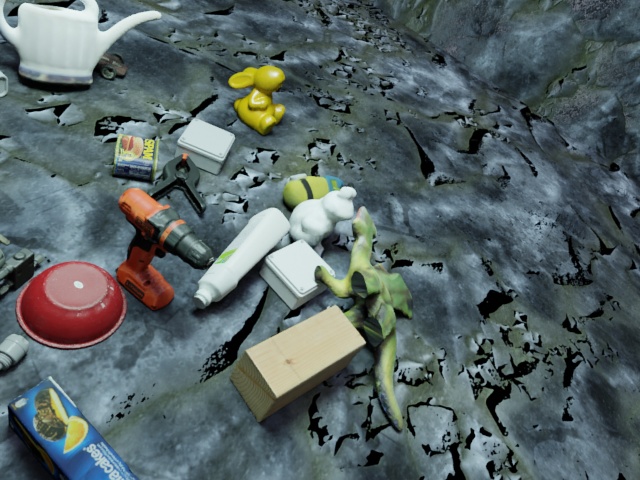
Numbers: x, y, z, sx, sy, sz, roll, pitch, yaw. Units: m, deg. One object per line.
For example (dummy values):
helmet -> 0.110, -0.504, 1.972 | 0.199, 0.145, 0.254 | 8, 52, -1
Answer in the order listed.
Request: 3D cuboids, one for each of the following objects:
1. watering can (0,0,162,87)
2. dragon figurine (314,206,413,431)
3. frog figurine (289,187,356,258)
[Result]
watering can -> -0.547, -0.456, 1.173 | 0.348, 0.220, 0.106 | -1, 30, -31
dragon figurine -> 0.128, 0.131, 1.017 | 0.244, 0.121, 0.413 | -8, 76, -51
frog figurine -> 0.003, -0.056, 1.109 | 0.123, 0.156, 0.140 | 34, 39, 9
